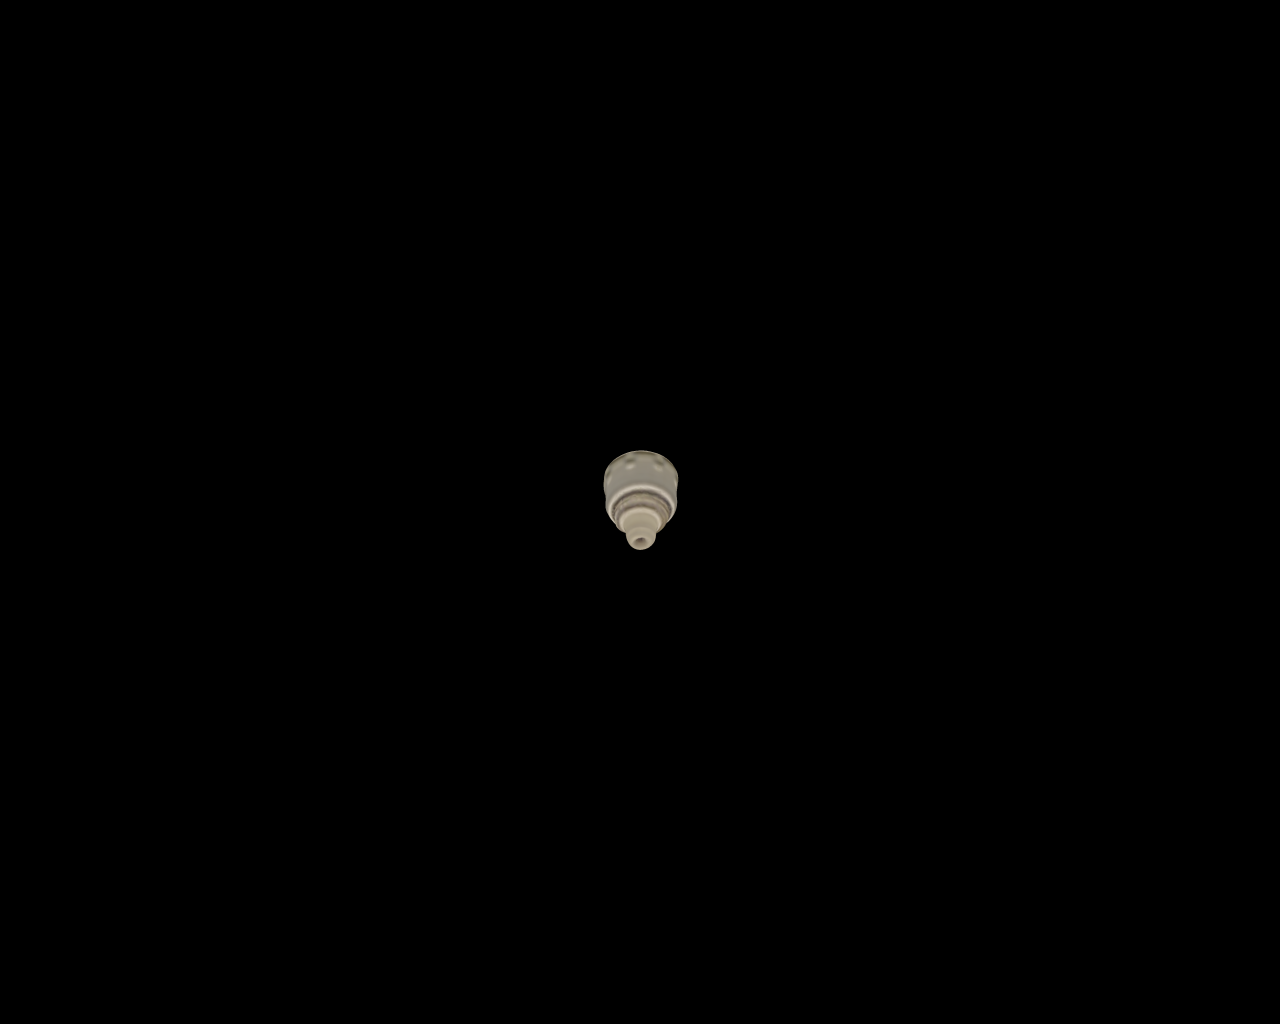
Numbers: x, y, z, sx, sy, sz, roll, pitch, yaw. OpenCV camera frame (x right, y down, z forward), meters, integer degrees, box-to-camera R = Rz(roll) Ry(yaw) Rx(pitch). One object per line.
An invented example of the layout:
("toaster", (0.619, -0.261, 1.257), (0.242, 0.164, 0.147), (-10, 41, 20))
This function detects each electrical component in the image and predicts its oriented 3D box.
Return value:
("electrical component", (0.001, -0.003, 0.650), (0.048, 0.048, 0.062), (0, 44, 0))
